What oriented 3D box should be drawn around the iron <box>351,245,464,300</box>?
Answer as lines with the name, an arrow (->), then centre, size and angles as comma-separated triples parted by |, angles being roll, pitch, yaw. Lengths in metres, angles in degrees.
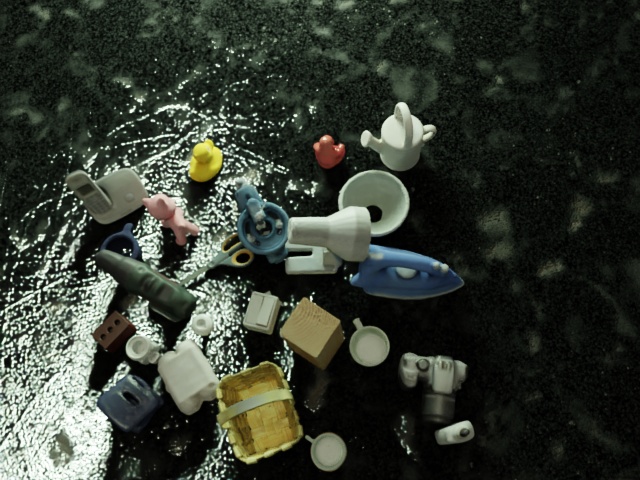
iron -> 0.201, 0.063, 1.276 | 0.258, 0.141, 0.119 | 7, 71, 6

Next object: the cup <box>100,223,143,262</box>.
cup -> -0.456, 0.026, 1.358 | 0.091, 0.095, 0.118 | 9, 72, 7

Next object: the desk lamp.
desk lamp -> 0.012, 0.005, 1.271 | 0.203, 0.213, 0.118 | -3, 70, 3

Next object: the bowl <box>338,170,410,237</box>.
bowl -> 0.128, -0.077, 1.365 | 0.167, 0.075, 0.167 | -1, 71, 4

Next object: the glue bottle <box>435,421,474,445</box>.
glue bottle -> 0.276, 0.386, 1.142 | 0.078, 0.173, 0.037 | -17, 70, -2

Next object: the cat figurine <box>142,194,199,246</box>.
cat figurine -> -0.360, -0.060, 1.370 | 0.127, 0.118, 0.067 | 43, 79, 16

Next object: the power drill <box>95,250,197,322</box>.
power drill -> -0.364, 0.110, 1.263 | 0.229, 0.208, 0.076 | 26, 74, 12

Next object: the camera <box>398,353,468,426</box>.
camera -> 0.236, 0.315, 1.208 | 0.143, 0.101, 0.137 | 6, 71, 6

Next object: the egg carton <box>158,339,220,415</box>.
egg carton -> -0.289, 0.302, 1.264 | 0.107, 0.069, 0.150 | -34, 72, -8

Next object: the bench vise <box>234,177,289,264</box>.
bench vise -> -0.155, -0.056, 1.300 | 0.207, 0.220, 0.121 | 42, 79, 16

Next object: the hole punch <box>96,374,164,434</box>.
hole punch -> -0.411, 0.352, 1.244 | 0.108, 0.091, 0.101 | 35, 77, 15

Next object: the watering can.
watering can -> 0.188, -0.246, 1.357 | 0.173, 0.194, 0.101 | -32, 71, -7

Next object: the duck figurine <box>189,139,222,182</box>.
duck figurine -> -0.293, -0.203, 1.432 | 0.077, 0.086, 0.105 | 26, 75, 12

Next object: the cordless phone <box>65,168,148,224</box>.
cordless phone -> -0.509, -0.126, 1.367 | 0.147, 0.185, 0.094 | -33, 72, -7

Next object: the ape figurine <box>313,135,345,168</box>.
ape figurine -> 0.019, -0.226, 1.416 | 0.077, 0.092, 0.076 | 23, 74, 11
